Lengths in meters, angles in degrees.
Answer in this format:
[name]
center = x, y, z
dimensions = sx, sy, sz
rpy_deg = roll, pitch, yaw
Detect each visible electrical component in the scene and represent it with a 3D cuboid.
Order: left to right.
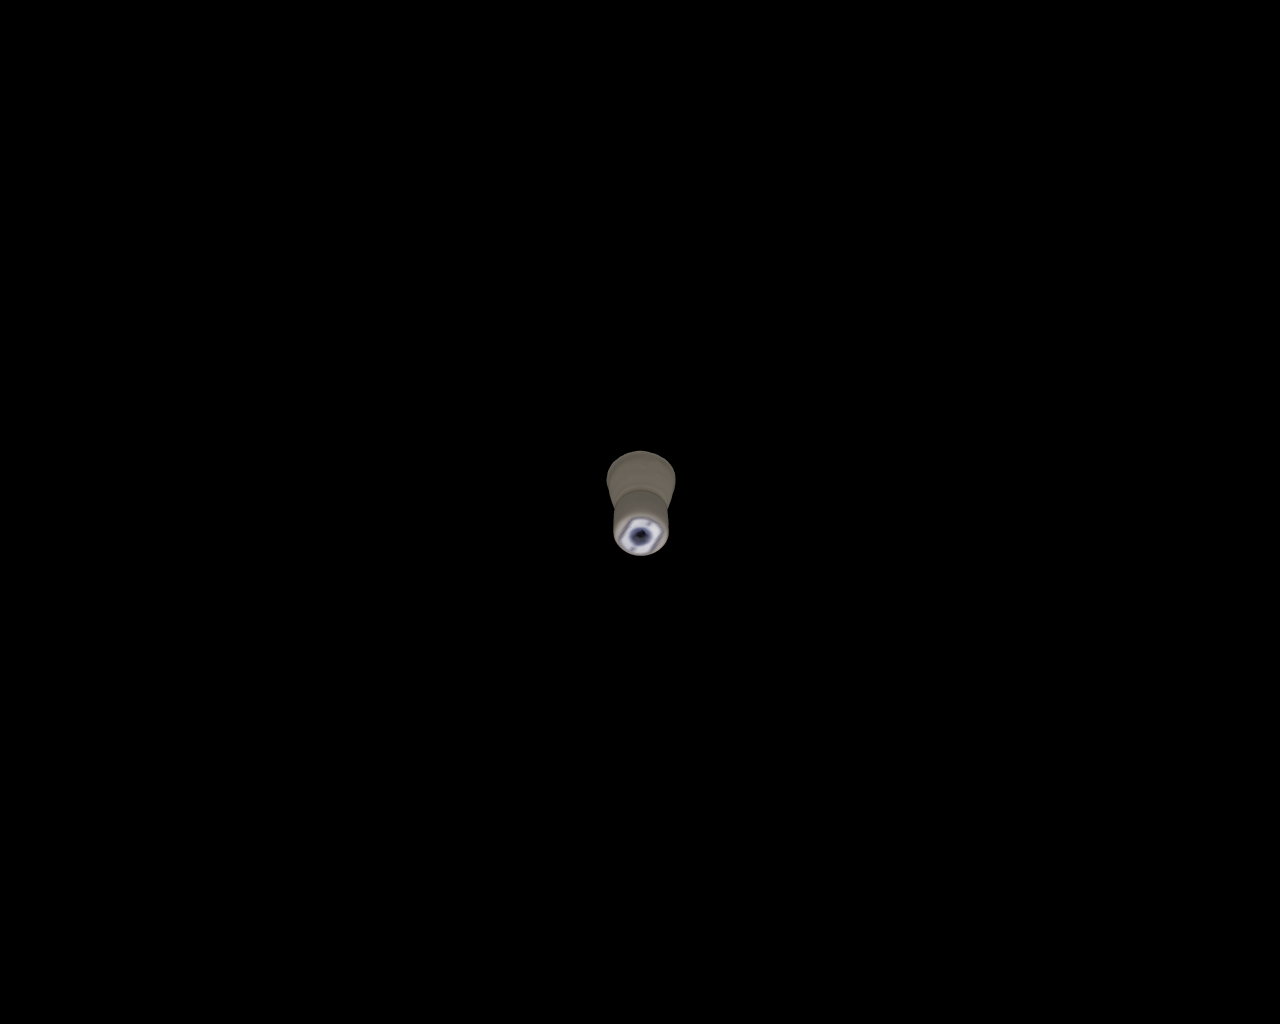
[electrical component]
center = 0.001, -0.003, 0.650
dimensions = 0.044, 0.044, 0.065
rpy_deg = 0, 34, 0
